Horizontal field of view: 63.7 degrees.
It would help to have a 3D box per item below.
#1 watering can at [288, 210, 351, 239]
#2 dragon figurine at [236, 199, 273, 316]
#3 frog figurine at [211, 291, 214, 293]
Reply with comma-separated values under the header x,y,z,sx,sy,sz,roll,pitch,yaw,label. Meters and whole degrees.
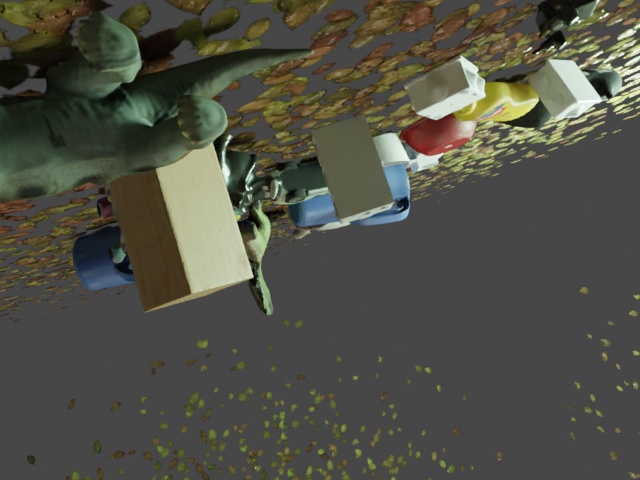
x,y,z,sx,sy,sz,roll,pitch,yaw,label
0.004,-0.066,1.314,0.343,0.105,0.225,-29,168,34,watering can
-0.131,0.038,1.038,0.122,0.240,0.414,-21,-163,-7,dragon figurine
-0.316,0.062,1.327,0.138,0.160,0.121,-16,171,-17,frog figurine
